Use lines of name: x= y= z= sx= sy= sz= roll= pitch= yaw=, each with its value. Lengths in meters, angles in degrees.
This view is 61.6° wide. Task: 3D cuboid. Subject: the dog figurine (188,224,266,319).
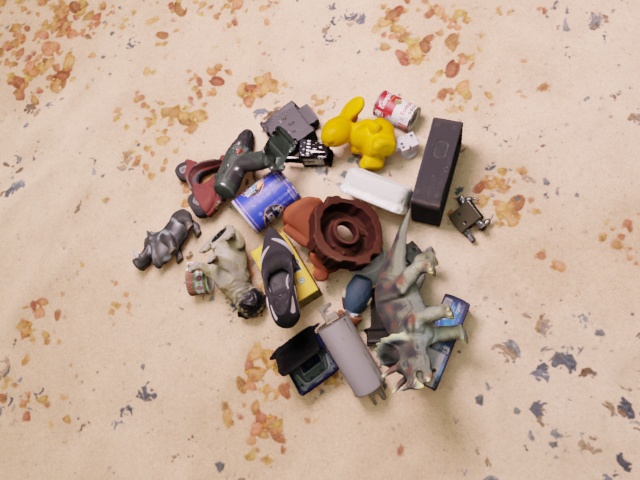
dog figurine: x=-0.190 y=0.074 z=1.275 sx=0.121 sy=0.190 sz=0.172 roll=-14 pitch=37 yaw=48

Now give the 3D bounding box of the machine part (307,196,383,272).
machine part: x=0.055 y=-0.013 z=1.193 sx=0.179 sy=0.056 sz=0.179 roll=9 pitch=63 yaw=-17

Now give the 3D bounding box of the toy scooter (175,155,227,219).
toy scooter: x=-0.285 y=-0.149 z=1.375 sx=0.135 sy=0.075 sz=0.184 roll=-28 pitch=66 yaw=0

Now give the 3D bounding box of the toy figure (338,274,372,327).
toy figure: x=0.075 y=0.156 z=1.213 sx=0.064 sy=0.057 sz=0.154 roll=23 pitch=100 yaw=29

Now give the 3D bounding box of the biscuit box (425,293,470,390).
biscuit box: x=0.262 y=0.220 z=1.166 sx=0.059 sy=0.062 sz=0.202 roll=22 pitch=78 yaw=17

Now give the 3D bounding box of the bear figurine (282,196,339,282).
bear figurine: x=-0.003 y=-0.004 z=1.267 sx=0.120 sy=0.132 sz=0.196 roll=-33 pitch=85 yaw=0

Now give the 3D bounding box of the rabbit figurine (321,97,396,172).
rabbit figurine: x=0.087 y=-0.261 z=1.292 sx=0.173 sy=0.122 sz=0.162 roll=4 pitch=74 yaw=-11

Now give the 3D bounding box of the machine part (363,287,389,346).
machine part: x=0.138 y=0.171 z=1.218 sx=0.084 sy=0.039 sz=0.139 roll=-2 pitch=74 yaw=14

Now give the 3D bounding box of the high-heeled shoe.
high-heeled shoe: x=-0.096 y=0.073 z=1.161 sx=0.086 sy=0.145 sz=0.249 roll=-20 pitch=73 yaw=4

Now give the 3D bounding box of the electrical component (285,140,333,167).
electrical component: x=-0.030 y=-0.215 z=1.349 sx=0.119 sy=0.074 sz=0.047 roll=3 pitch=74 yaw=14

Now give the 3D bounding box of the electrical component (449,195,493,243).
electrical component: x=0.349 y=-0.055 z=1.247 sx=0.078 sy=0.045 sz=0.102 roll=-49 pitch=66 yaw=24

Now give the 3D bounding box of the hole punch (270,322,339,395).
hole punch: x=-0.031 y=0.266 z=1.195 sx=0.142 sy=0.116 sz=0.092 roll=-39 pitch=113 yaw=4

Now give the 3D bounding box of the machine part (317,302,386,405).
machine part: x=0.067 y=0.247 z=1.159 sx=0.079 sy=0.079 sz=0.243 roll=-31 pitch=91 yaw=0

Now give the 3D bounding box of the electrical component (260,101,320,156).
electrical component: x=-0.070 y=-0.288 z=1.386 sx=0.134 sy=0.058 sz=0.115 roll=-36 pitch=72 yaw=-1

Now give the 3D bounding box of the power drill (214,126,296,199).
power drill: x=-0.161 y=-0.211 z=1.308 sx=0.207 sy=0.085 sz=0.232 roll=-6 pitch=49 yaw=37

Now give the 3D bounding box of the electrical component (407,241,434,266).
electrical component: x=0.216 y=0.034 z=1.253 sx=0.094 sy=0.021 sz=0.063 roll=-36 pitch=70 yaw=-1

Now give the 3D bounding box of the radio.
radio: x=0.272 y=-0.159 z=1.244 sx=0.073 sy=0.131 sz=0.229 roll=13 pitch=76 yaw=15

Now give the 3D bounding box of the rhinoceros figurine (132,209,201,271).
rhinoceros figurine: x=-0.388 y=0.003 z=1.346 sx=0.112 sy=0.073 sz=0.190 roll=39 pitch=83 yaw=17

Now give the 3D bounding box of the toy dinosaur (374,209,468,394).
toy dinosaur: x=0.180 y=0.137 z=1.140 sx=0.192 sy=0.131 sz=0.405 roll=-25 pitch=52 yaw=15

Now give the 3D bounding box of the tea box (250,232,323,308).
tea box: x=-0.079 y=0.079 z=1.269 sx=0.098 sy=0.068 sz=0.170 roll=-34 pitch=70 yaw=0
